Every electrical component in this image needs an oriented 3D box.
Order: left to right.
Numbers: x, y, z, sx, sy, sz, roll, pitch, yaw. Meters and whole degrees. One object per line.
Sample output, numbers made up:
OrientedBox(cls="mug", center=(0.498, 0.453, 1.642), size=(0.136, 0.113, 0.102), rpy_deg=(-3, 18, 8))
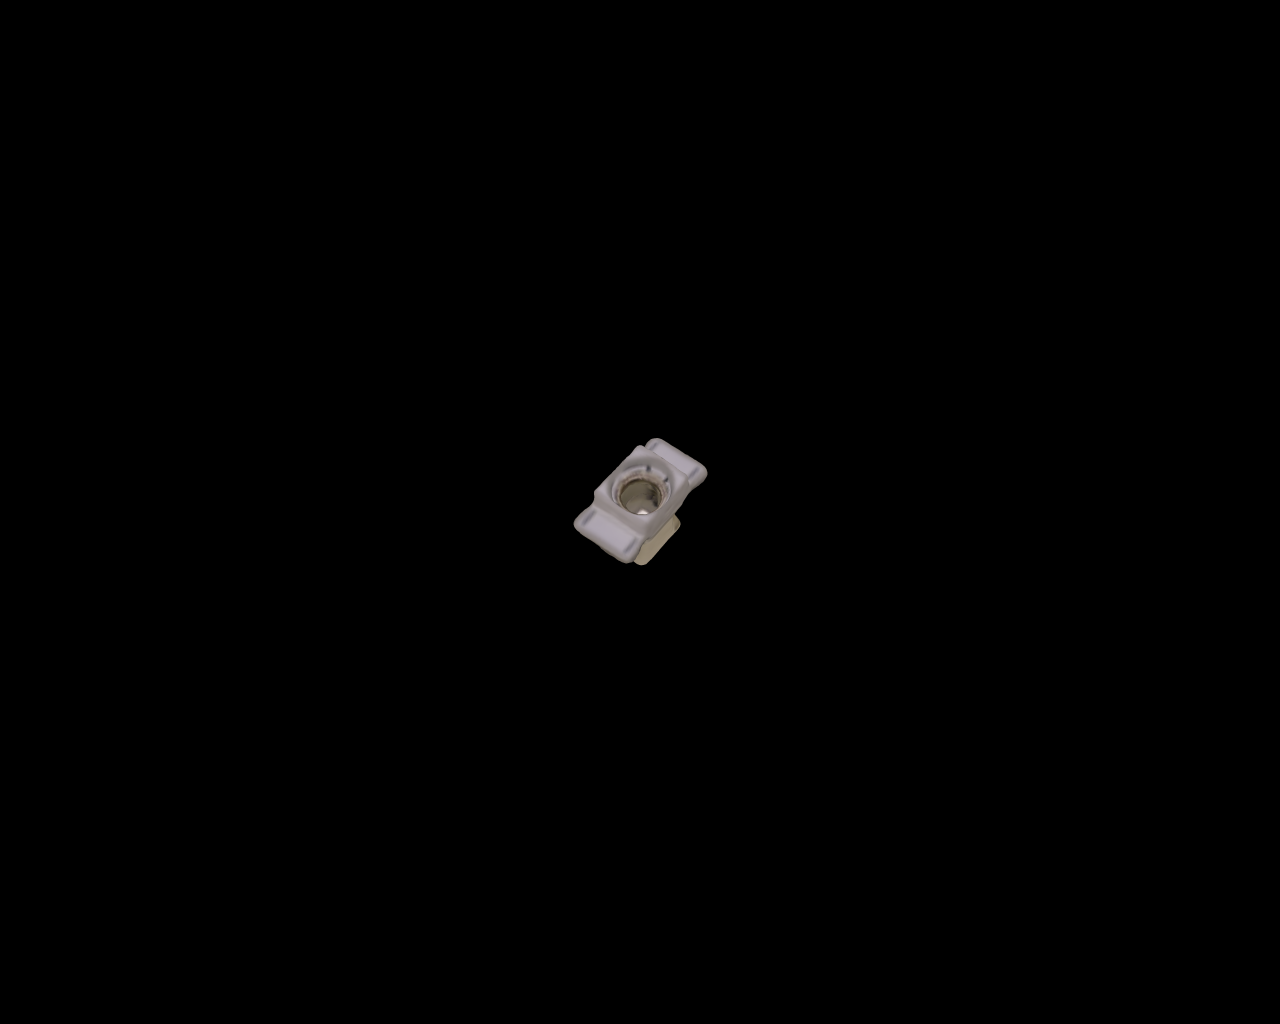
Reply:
OrientedBox(cls="electrical component", center=(0.001, -0.003, 0.650), size=(0.042, 0.081, 0.063), rpy_deg=(36, -24, 18))
